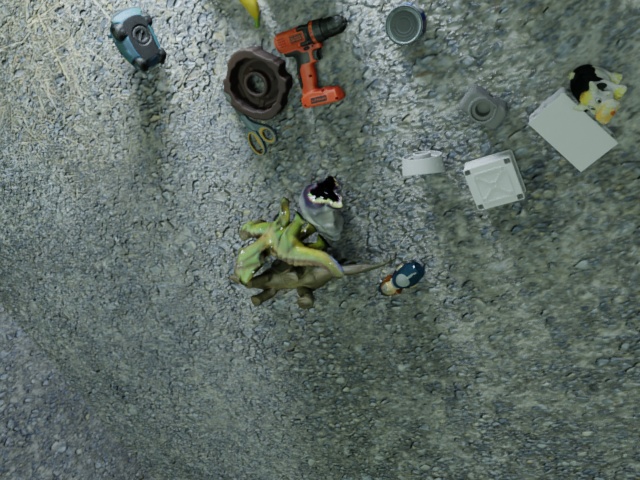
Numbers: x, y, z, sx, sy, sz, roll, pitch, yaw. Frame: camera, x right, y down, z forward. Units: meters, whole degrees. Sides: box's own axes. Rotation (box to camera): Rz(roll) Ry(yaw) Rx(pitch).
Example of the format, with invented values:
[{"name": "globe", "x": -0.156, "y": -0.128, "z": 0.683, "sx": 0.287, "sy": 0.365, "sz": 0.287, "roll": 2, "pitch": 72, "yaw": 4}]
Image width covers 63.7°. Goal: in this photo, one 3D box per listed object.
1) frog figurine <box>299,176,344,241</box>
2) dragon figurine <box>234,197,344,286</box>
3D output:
[{"name": "frog figurine", "x": 0.004, "y": -0.068, "z": 1.343, "sx": 0.123, "sy": 0.155, "sz": 0.140, "roll": -20, "pitch": 51, "yaw": -24}, {"name": "dragon figurine", "x": -0.110, "y": 0.036, "z": 1.333, "sx": 0.120, "sy": 0.242, "sz": 0.418, "roll": 50, "pitch": 3, "yaw": -37}]
